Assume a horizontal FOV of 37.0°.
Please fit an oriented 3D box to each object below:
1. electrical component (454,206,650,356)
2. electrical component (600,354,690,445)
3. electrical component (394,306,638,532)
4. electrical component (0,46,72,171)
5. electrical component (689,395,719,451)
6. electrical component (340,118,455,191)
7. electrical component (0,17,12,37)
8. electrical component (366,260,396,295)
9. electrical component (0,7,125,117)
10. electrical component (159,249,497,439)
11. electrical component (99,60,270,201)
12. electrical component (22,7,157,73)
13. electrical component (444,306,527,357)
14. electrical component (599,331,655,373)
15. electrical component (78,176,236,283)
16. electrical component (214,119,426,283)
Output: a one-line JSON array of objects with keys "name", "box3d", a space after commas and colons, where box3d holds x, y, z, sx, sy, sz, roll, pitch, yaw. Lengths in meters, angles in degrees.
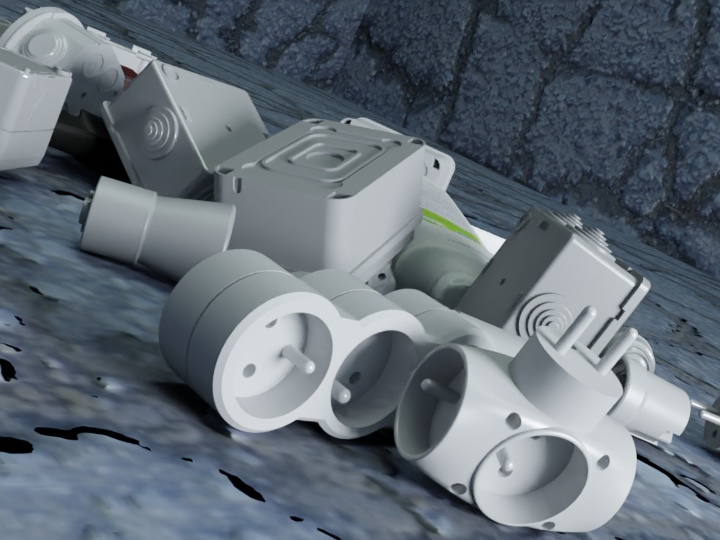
[{"name": "electrical component", "box3d": [0.091, 0.019, 0.552, 0.048, 0.099, 0.099, 35, 8, -12]}, {"name": "electrical component", "box3d": [0.150, 0.071, 0.583, 0.046, 0.040, 0.040, 26, 9, -21]}, {"name": "electrical component", "box3d": [0.065, 0.047, 0.378, 0.077, 0.079, 0.044, 26, 22, -22]}, {"name": "electrical component", "box3d": [-0.206, -0.090, 0.541, 0.096, 0.061, 0.061, 24, 10, 2]}, {"name": "electrical component", "box3d": [0.229, 0.094, 0.628, 0.079, 0.044, 0.077, 22, 10, -8]}, {"name": "electrical component", "box3d": [0.026, -0.093, 1.043, 0.113, 0.078, 0.057, 26, 13, 15]}, {"name": "electrical component", "box3d": [-0.263, -0.145, 0.711, 0.058, 0.057, 0.078, 12, 15, -48]}, {"name": "electrical component", "box3d": [0.000, 0.000, 0.611, 0.040, 0.040, 0.046, 21, 16, -14]}, {"name": "electrical component", "box3d": [-0.196, -0.124, 0.694, 0.051, 0.080, 0.080, 33, 13, 19]}, {"name": "electrical component", "box3d": [-0.017, 0.024, 0.407, 0.138, 0.052, 0.074, 14, 14, -45]}, {"name": "electrical component", "box3d": [-0.091, -0.068, 0.625, 0.100, 0.048, 0.099, 9, 48, -56]}, {"name": "electrical component", "box3d": [-0.227, -0.166, 0.887, 0.121, 0.063, 0.078, 19, 11, -23]}, {"name": "electrical component", "box3d": [0.044, 0.042, 0.480, 0.081, 0.043, 0.043, 23, 10, -7]}, {"name": "electrical component", "box3d": [0.175, 0.062, 0.700, 0.035, 0.035, 0.061, 24, 12, 4]}, {"name": "electrical component", "box3d": [-0.094, -0.018, 0.487, 0.065, 0.044, 0.044, 17, 11, -12]}, {"name": "electrical component", "box3d": [-0.020, -0.033, 0.562, 0.078, 0.057, 0.113, 14, 27, 21]}]
